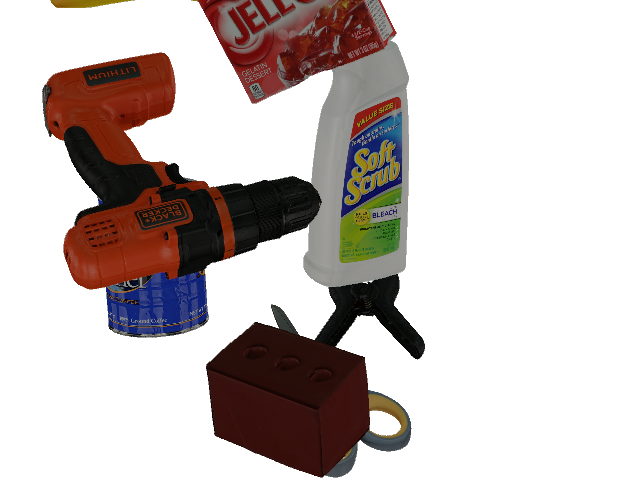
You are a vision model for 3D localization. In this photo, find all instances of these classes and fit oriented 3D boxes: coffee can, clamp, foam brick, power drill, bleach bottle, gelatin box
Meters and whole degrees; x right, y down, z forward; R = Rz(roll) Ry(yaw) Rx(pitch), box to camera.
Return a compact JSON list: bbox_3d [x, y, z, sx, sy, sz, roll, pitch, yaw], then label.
[{"bbox_3d":[-0.167,0.014,1.067,0.103,0.140,0.103,-2,14,0],"label":"coffee can"},{"bbox_3d":[0.058,0.069,1.170,0.120,0.171,0.039,6,-42,5],"label":"clamp"},{"bbox_3d":[-0.018,0.090,0.608,0.078,0.051,0.052,15,33,28],"label":"foam brick"},{"bbox_3d":[-0.113,-0.057,0.779,0.184,0.188,0.057,-14,-39,-21],"label":"power drill"},{"bbox_3d":[0.034,-0.086,1.005,0.102,0.251,0.068,-10,24,-22],"label":"bleach bottle"},{"bbox_3d":[-0.015,-0.124,0.575,0.089,0.073,0.030,-18,20,28],"label":"gelatin box"}]

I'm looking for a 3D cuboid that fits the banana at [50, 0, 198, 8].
[{"bbox_3d":[-0.127,-0.210,0.884,0.198,0.069,0.037,11,-41,16],"label":"banana"}]

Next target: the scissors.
[{"bbox_3d":[0.015,0.111,0.864,0.096,0.016,0.202,-4,35,-5],"label":"scissors"}]
